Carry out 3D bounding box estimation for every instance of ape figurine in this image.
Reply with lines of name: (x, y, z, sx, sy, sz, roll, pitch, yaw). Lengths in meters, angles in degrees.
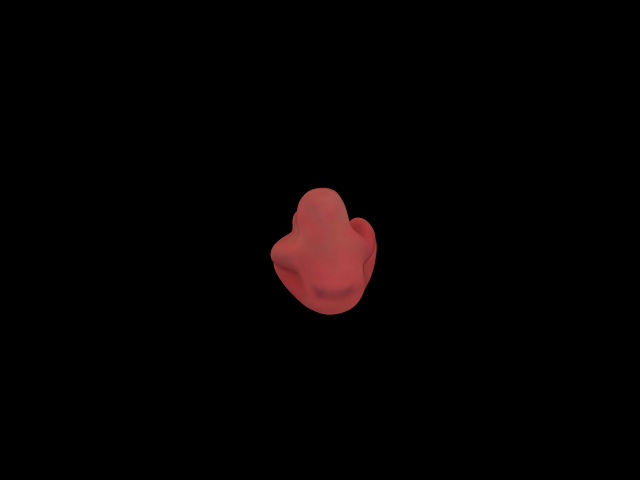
ape figurine: (0.004, 0.001, 0.400, 0.078, 0.092, 0.076, -2, 47, -2)
